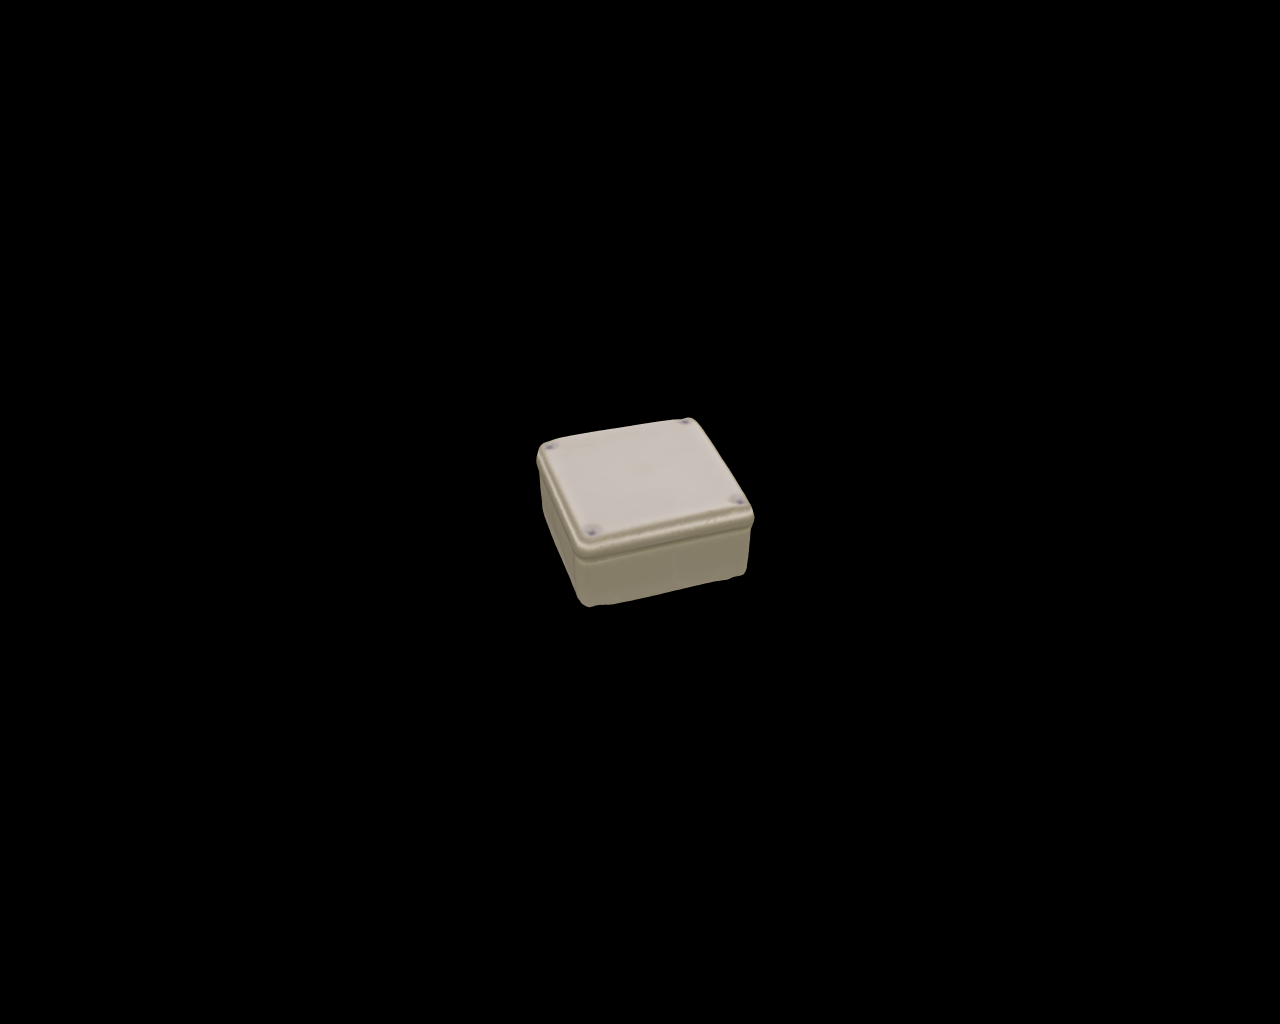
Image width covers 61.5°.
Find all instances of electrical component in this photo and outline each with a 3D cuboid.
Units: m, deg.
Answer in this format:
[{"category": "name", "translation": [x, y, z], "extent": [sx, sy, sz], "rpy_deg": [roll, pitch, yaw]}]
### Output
[{"category": "electrical component", "translation": [0.001, -0.003, 0.650], "extent": [0.109, 0.056, 0.109], "rpy_deg": [-11, 39, -14]}]
